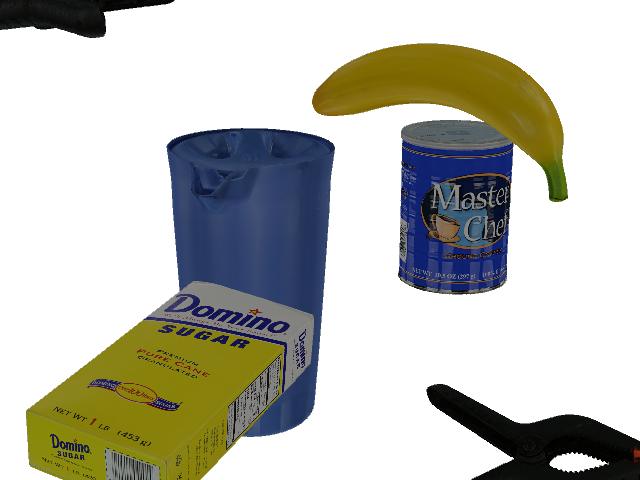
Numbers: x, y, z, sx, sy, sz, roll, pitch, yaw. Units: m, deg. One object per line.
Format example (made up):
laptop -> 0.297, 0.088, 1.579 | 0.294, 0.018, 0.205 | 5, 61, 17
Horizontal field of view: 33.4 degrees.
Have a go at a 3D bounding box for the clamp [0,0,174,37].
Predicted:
clamp -> -0.193, -0.180, 0.798 | 0.172, 0.039, 0.120 | 12, 24, 28

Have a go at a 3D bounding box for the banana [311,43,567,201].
banana -> 0.073, -0.087, 0.653 | 0.198, 0.069, 0.037 | 26, 7, 39

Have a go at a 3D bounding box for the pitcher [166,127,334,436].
pitcher -> -0.052, 0.030, 0.890 | 0.149, 0.243, 0.145 | -7, 20, -23

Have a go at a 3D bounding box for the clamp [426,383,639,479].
clamp -> 0.170, 0.192, 0.894 | 0.210, 0.036, 0.164 | 3, 40, 23

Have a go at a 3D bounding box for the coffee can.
coffee can -> 0.124, -0.033, 0.985 | 0.103, 0.140, 0.103 | 0, 17, 0

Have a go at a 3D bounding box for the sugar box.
sugar box -> -0.082, 0.085, 0.636 | 0.093, 0.048, 0.176 | 15, 31, 20
